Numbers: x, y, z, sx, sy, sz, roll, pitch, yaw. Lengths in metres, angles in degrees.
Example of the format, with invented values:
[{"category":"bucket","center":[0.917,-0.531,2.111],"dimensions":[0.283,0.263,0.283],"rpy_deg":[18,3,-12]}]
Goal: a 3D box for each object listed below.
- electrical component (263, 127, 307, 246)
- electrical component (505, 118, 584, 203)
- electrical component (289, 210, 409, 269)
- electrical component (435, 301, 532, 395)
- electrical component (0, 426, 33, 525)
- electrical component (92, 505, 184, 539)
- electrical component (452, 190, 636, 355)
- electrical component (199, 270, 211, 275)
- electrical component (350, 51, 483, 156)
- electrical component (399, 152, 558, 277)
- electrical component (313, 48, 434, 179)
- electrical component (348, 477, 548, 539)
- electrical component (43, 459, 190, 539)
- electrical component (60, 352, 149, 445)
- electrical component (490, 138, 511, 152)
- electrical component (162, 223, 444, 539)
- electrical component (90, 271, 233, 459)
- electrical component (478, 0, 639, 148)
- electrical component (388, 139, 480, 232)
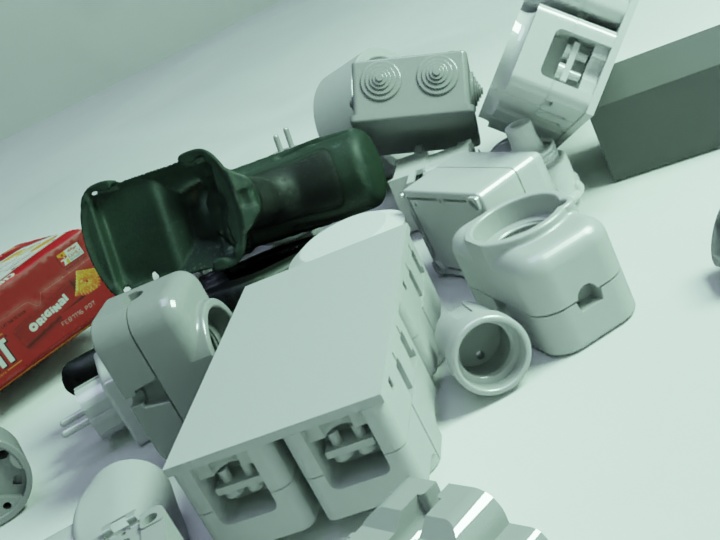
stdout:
[{"category":"electrical component","center":[-0.055,-0.081,0.896],"dimensions":[0.052,0.073,0.138],"rpy_deg":[-8,22,28]},{"category":"electrical component","center":[0.112,-0.065,0.685],"dimensions":[0.048,0.062,0.048],"rpy_deg":[-23,20,9]},{"category":"electrical component","center":[0.000,0.000,0.678],"dimensions":[0.080,0.051,0.080],"rpy_deg":[-24,20,9]},{"category":"electrical component","center":[0.059,0.037,0.534],"dimensions":[0.040,0.040,0.046],"rpy_deg":[-28,14,-4]},{"category":"electrical component","center":[-0.230,0.123,0.657],"dimensions":[0.055,0.055,0.047],"rpy_deg":[-32,17,-14]},{"category":"electrical component","center":[-0.082,0.134,0.432],"dimensions":[0.042,0.063,0.081],"rpy_deg":[-29,20,-3]},{"category":"electrical component","center":[0.091,-0.003,0.560],"dimensions":[0.054,0.059,0.095],"rpy_deg":[-31,20,-12]},{"category":"electrical component","center":[-0.128,-0.034,0.899],"dimensions":[0.081,0.063,0.042],"rpy_deg":[-30,34,-12]},{"category":"electrical component","center":[0.042,-0.123,0.798],"dimensions":[0.100,0.048,0.099],"rpy_deg":[-4,-11,9]},{"category":"electrical component","center":[0.075,-0.035,0.657],"dimensions":[0.061,0.061,0.096],"rpy_deg":[-36,22,-23]},{"category":"electrical component","center":[0.007,-0.125,0.902],"dimensions":[0.060,0.108,0.108],"rpy_deg":[-19,21,39]},{"category":"electrical component","center":[0.021,0.112,0.370],"dimensions":[0.078,0.058,0.057],"rpy_deg":[-2,29,47]},{"category":"electrical component","center":[-0.125,0.135,0.512],"dimensions":[0.079,0.043,0.077],"rpy_deg":[-28,20,-4]},{"category":"electrical component","center":[-0.153,0.081,0.675],"dimensions":[0.077,0.047,0.066],"rpy_deg":[-30,20,-10]},{"category":"electrical component","center":[0.103,-0.065,0.738],"dimensions":[0.035,0.035,0.061],"rpy_deg":[-18,25,22]},{"category":"electrical component","center":[-0.017,0.055,0.549],"dimensions":[0.105,0.060,0.186],"rpy_deg":[-21,21,15]},{"category":"electrical component","center":[-0.099,0.052,0.607],"dimensions":[0.059,0.095,0.053],"rpy_deg":[-22,20,13]},{"category":"electrical component","center":[0.127,-0.146,0.698],"dimensions":[0.186,0.060,0.105],"rpy_deg":[9,-78,-87]},{"category":"electrical component","center":[0.059,-0.063,0.777],"dimensions":[0.064,0.042,0.081],"rpy_deg":[-17,22,15]}]
